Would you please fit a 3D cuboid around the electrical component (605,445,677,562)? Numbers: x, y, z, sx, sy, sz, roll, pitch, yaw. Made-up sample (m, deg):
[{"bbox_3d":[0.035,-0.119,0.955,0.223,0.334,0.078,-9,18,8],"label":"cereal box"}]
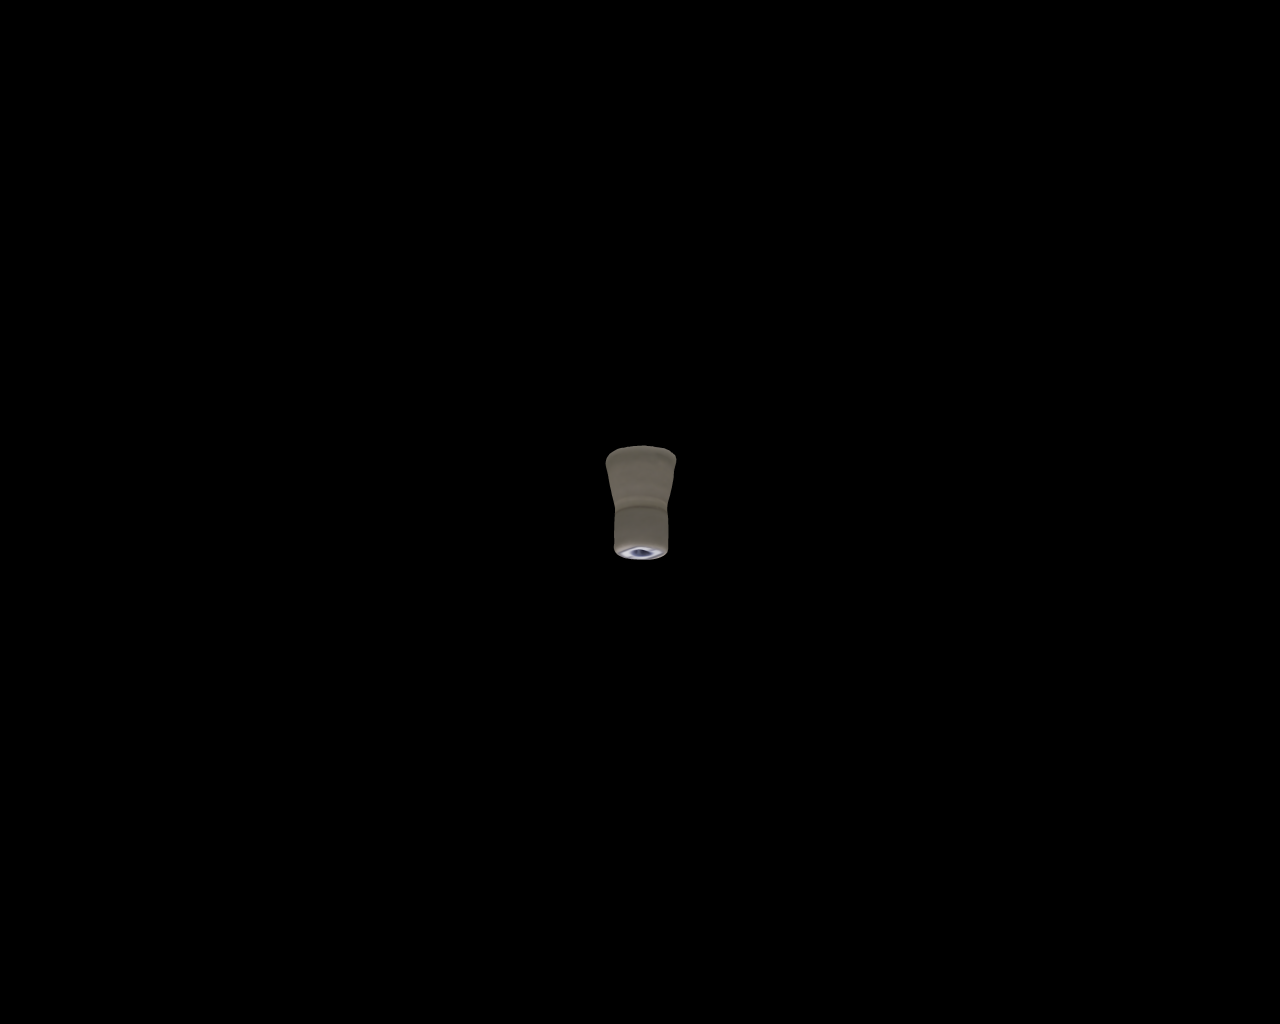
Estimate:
[{"bbox_3d":[0.001,-0.003,0.650,0.044,0.065,0.044,0,-20,0],"label":"electrical component"}]
